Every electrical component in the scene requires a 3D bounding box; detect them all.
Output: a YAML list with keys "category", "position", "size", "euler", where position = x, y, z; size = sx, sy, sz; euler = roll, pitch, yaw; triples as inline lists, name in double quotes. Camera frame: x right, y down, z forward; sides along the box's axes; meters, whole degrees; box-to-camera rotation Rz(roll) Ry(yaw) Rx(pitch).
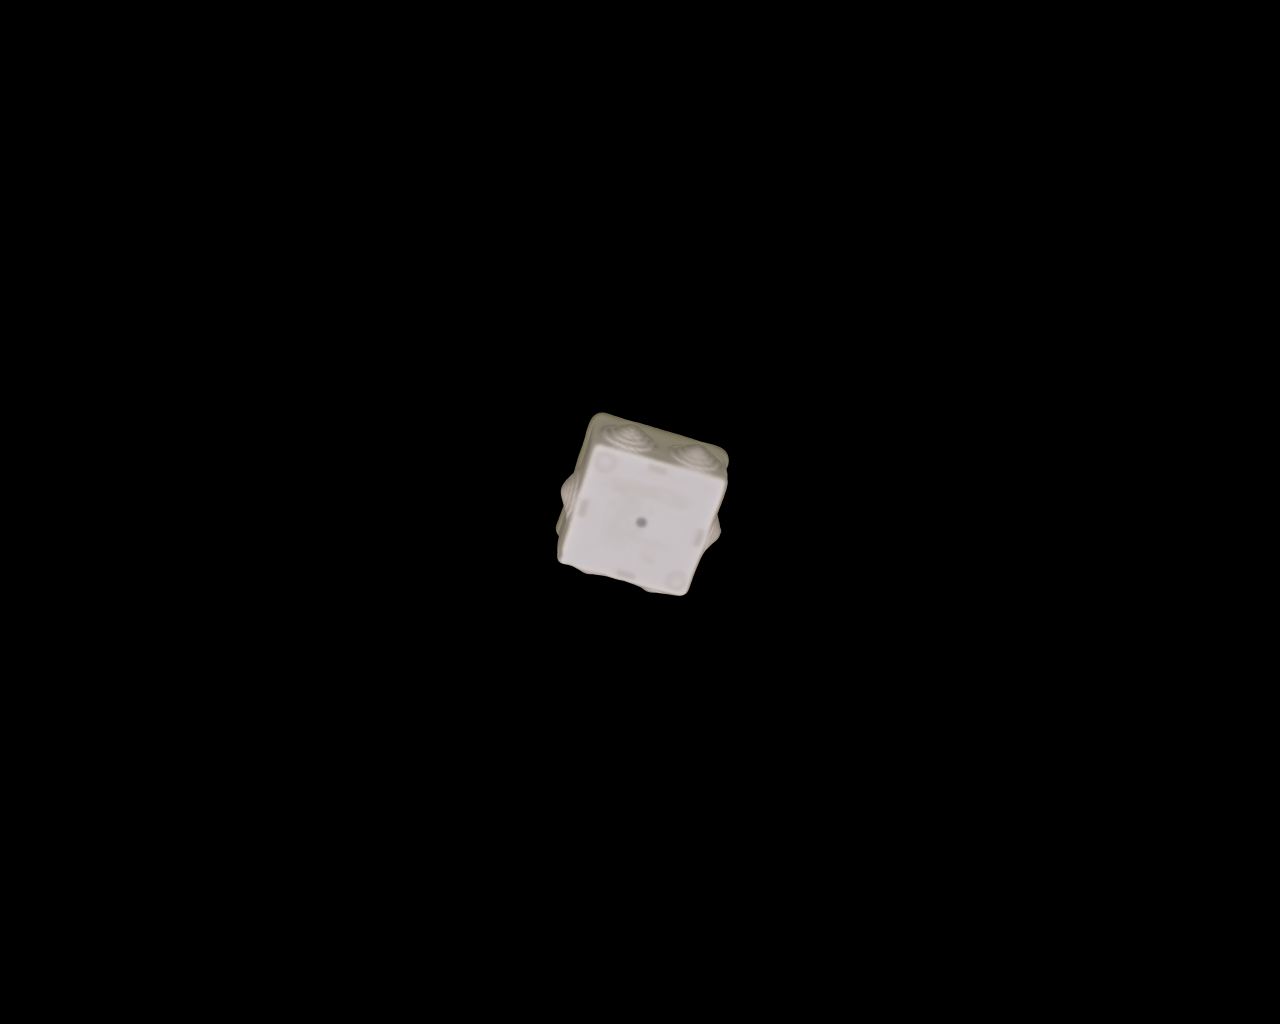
- category: "electrical component"
  position: [0.001, -0.003, 0.650]
  size: [0.100, 0.099, 0.048]
  euler: [17, 22, -7]
